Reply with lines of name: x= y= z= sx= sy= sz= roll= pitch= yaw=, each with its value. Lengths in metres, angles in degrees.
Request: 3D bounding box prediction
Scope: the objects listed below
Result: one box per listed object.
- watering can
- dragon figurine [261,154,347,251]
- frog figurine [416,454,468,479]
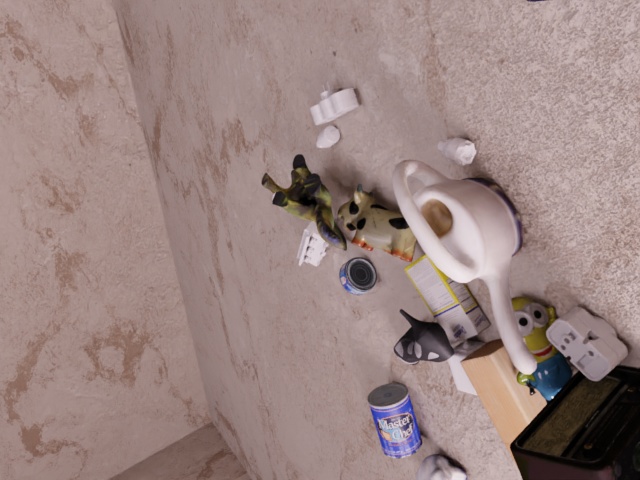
watering can: x=0.238 y=0.016 z=0.780 sx=0.102 sy=0.226 sz=0.352 roll=-46 pitch=69 yaw=40
dragon figurine: x=0.004 y=-0.060 z=1.187 sx=0.239 sy=0.121 sz=0.419 roll=41 pitch=-168 yaw=-46
frog figurine: x=0.251 y=0.575 z=1.177 sx=0.124 sy=0.161 sz=0.134 roll=55 pitch=148 yaw=25
